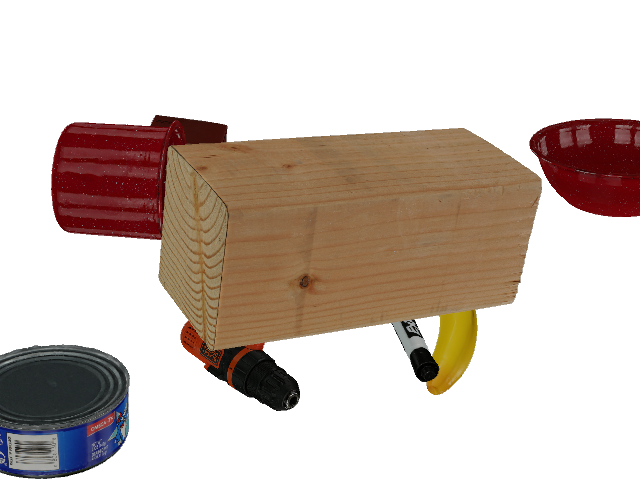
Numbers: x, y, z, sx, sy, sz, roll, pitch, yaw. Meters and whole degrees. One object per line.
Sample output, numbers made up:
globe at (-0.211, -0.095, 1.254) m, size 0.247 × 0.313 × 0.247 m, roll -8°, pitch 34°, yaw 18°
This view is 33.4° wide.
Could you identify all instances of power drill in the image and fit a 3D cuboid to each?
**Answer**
power drill at (-0.068, 0.074, 1.172) m, size 0.185 × 0.188 × 0.057 m, roll 27°, pitch 11°, yaw 39°

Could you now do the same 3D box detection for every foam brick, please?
foam brick at (-0.136, -0.089, 1.080) m, size 0.078 × 0.051 × 0.053 m, roll 8°, pitch 34°, yaw 1°

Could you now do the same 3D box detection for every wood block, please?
wood block at (0.018, -0.007, 0.641) m, size 0.205 × 0.091 × 0.090 m, roll -6°, pitch 29°, yaw -28°

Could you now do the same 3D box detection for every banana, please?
banana at (0.126, 0.084, 1.083) m, size 0.070 × 0.037 × 0.198 m, roll -29°, pitch 28°, yaw 10°

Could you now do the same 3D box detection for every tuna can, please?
tuna can at (-0.145, 0.090, 0.572) m, size 0.086 × 0.034 × 0.086 m, roll 3°, pitch 23°, yaw -1°

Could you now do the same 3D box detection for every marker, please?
marker at (0.070, 0.074, 0.850) m, size 0.020 × 0.020 × 0.121 m, roll 0°, pitch 28°, yaw -12°

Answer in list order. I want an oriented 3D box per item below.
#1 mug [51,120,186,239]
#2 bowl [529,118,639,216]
mug at (-0.145, -0.045, 0.790) m, size 0.081 × 0.093 × 0.117 m, roll 4°, pitch 8°, yaw 4°
bowl at (0.274, -0.064, 0.989) m, size 0.162 × 0.055 × 0.162 m, roll -2°, pitch 24°, yaw 1°
